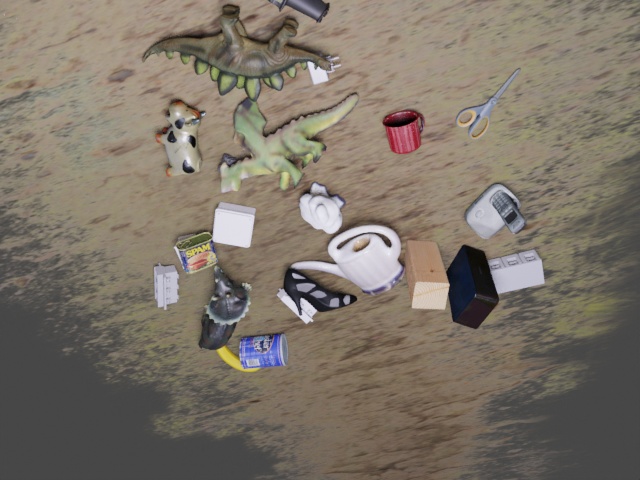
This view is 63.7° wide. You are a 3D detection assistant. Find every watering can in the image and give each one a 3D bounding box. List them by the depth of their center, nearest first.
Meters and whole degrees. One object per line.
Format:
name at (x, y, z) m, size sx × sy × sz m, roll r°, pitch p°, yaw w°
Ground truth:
watering can at (0.099, 0.072, 1.512) m, size 0.344 × 0.106 × 0.221 m, roll -27°, pitch 117°, yaw 31°

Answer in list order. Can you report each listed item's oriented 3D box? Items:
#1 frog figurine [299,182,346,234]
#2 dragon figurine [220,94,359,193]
frog figurine at (0.004, -0.070, 1.391) m, size 0.122 × 0.163 × 0.135 m, roll -29°, pitch 116°, yaw 19°
dragon figurine at (-0.112, -0.270, 1.322) m, size 0.242 × 0.123 × 0.407 m, roll 36°, pitch 101°, yaw -10°
